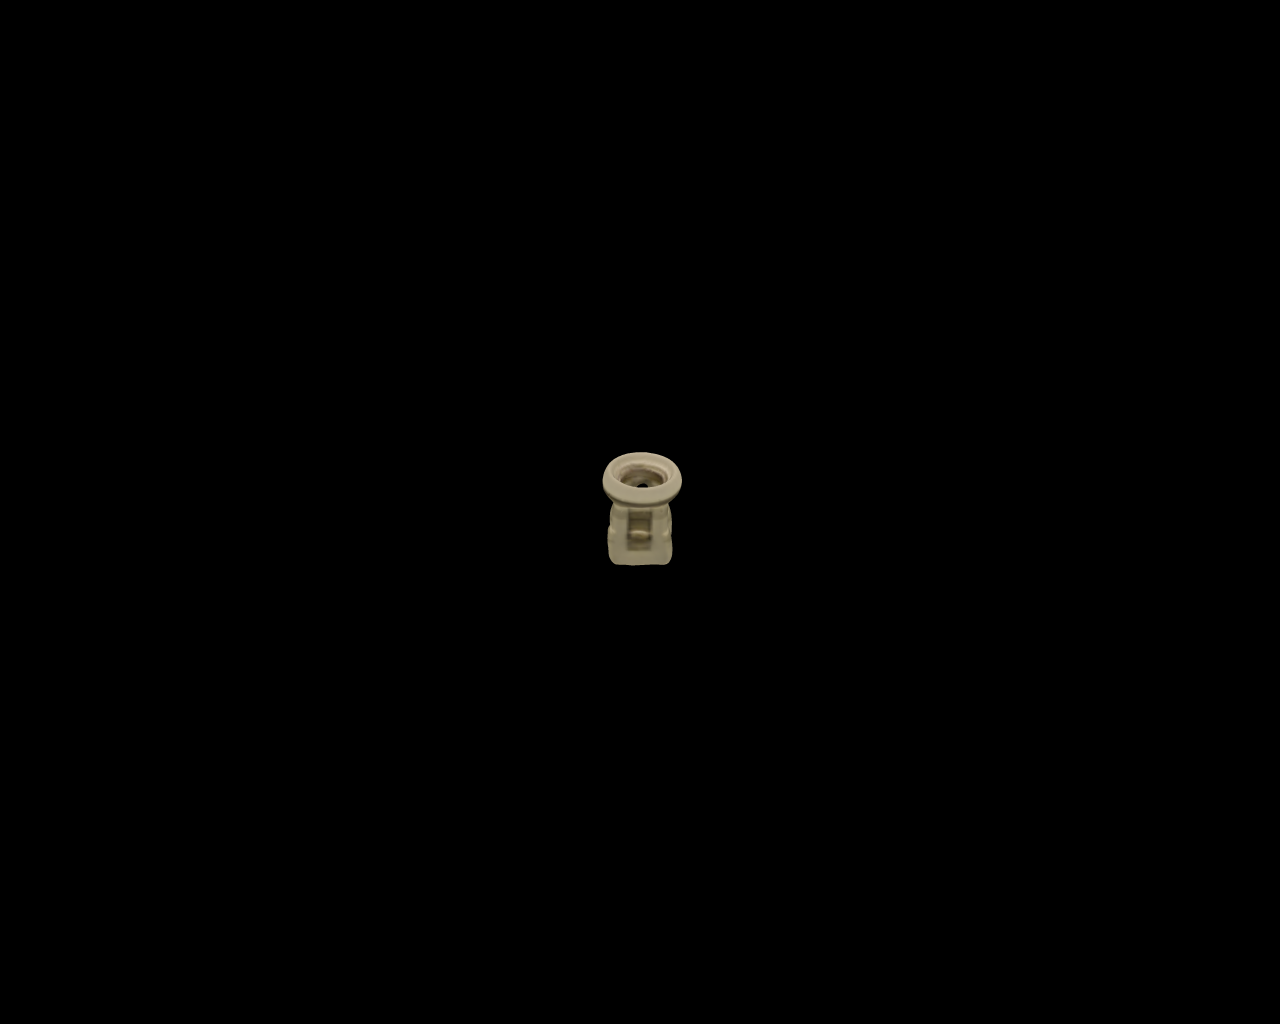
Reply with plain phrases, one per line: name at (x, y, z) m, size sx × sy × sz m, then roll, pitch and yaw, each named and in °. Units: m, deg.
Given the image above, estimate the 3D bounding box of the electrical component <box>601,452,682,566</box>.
electrical component at (0.001, -0.003, 0.650) m, size 0.048 × 0.055 × 0.066 m, roll 0°, pitch 32°, yaw 0°
